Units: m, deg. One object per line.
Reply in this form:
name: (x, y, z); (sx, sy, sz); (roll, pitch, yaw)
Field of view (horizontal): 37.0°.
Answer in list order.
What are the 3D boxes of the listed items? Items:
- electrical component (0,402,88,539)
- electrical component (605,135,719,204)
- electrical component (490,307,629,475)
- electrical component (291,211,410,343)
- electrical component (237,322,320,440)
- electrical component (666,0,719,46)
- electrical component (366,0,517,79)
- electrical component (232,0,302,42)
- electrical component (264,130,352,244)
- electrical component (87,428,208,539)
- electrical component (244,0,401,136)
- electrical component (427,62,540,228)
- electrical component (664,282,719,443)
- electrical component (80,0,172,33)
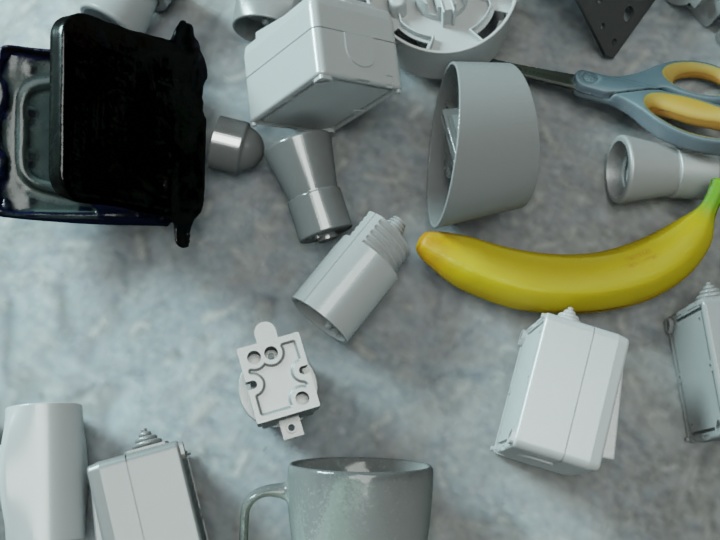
electrical component: (-0.198, 0.118, 0.614); (0.079, 0.043, 0.077); (-4, 77, -5)
electrical component: (0.197, -0.063, 0.692); (0.065, 0.044, 0.044); (2, 76, -9)
electrical component: (0.124, 0.070, 0.641); (0.061, 0.061, 0.096); (17, 75, 0)
electrical component: (0.000, 0.000, 0.659); (0.043, 0.043, 0.081); (38, 77, 5)
electrical component: (-0.048, 0.067, 0.632); (0.048, 0.055, 0.066); (-16, 78, -8)
electrical component: (0.261, -0.187, 0.693); (0.060, 0.105, 0.186); (-35, 81, -12)
electrical component: (0.052, -0.176, 0.693); (0.099, 0.064, 0.099); (-1, 65, 3)
electrical component: (-0.038, -0.187, 0.703); (0.079, 0.043, 0.077); (9, 76, -2)
electrical component: (-0.030, -0.049, 0.671); (0.044, 0.044, 0.065); (-17, 83, -8)
electrical component: (-0.120, 0.138, 0.606); (0.061, 0.061, 0.096); (-14, 77, -8)
electrical component: (-0.029, -0.125, 0.666); (0.062, 0.096, 0.061); (3, 73, -37)
electrical component: (0.069, -0.078, 0.657); (0.064, 0.099, 0.099); (-7, 77, -12)
electrical component: (0.230, 0.053, 0.654); (0.061, 0.061, 0.096); (-5, 77, -6)
electrical component: (-0.146, -0.176, 0.691); (0.045, 0.045, 0.055); (29, 75, 3)
